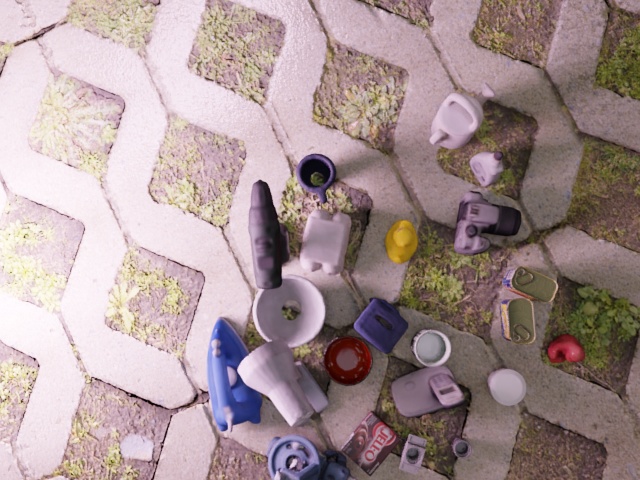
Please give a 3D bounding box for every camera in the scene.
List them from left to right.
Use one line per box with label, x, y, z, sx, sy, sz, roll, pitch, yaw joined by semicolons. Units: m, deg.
camera;0.387;-0.034;1.316;0.136;0.101;0.143;9;85;3

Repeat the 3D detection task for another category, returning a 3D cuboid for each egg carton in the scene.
egg carton;0.012;0.005;1.339;0.107;0.069;0.150;10;85;3

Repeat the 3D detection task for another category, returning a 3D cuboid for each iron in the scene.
iron;-0.211;0.301;1.282;0.118;0.141;0.258;-14;84;1

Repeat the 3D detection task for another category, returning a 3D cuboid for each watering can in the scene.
watering can;0.320;-0.285;1.295;0.101;0.194;0.173;26;86;4

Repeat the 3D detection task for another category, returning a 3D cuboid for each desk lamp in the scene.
desk lamp;-0.072;0.314;1.240;0.118;0.213;0.203;-37;85;-2

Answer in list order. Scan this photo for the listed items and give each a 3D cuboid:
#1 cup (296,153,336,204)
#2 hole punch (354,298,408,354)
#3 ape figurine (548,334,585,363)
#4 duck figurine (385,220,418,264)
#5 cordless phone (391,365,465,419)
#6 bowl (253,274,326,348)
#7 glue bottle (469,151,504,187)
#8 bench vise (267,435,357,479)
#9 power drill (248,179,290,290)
cup;-0.003;-0.136;1.340;0.091;0.095;0.118;-17;84;0
hole punch;0.138;0.193;1.307;0.108;0.091;0.101;39;87;5
ape figurine;0.562;0.252;1.289;0.077;0.092;0.076;24;86;4
duck figurine;0.191;0.002;1.326;0.077;0.086;0.105;12;85;3
cordless phone;0.237;0.339;1.243;0.147;0.185;0.094;-21;84;0
bowl;-0.068;0.163;1.324;0.167;0.075;0.167;0;85;2
glue bottle;0.385;-0.172;1.293;0.037;0.173;0.078;-27;84;-1
bench vise;-0.019;0.484;1.220;0.207;0.220;0.121;1;85;2
power drill;-0.116;-0.004;1.274;0.075;0.208;0.230;-5;84;2
